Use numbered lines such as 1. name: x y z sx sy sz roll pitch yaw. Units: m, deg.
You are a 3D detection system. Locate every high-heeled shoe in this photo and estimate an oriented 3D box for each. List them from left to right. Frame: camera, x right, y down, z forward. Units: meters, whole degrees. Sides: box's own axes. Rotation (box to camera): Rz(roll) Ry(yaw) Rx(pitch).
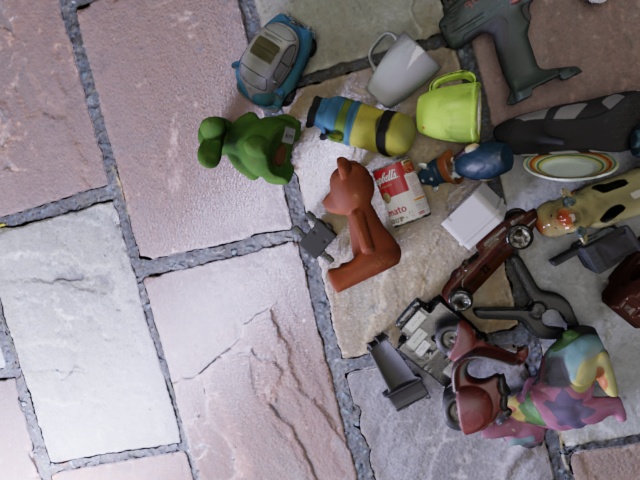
1. high-heeled shoe: 0.403 -0.183 0.840 0.249 0.145 0.086 -17 112 -16

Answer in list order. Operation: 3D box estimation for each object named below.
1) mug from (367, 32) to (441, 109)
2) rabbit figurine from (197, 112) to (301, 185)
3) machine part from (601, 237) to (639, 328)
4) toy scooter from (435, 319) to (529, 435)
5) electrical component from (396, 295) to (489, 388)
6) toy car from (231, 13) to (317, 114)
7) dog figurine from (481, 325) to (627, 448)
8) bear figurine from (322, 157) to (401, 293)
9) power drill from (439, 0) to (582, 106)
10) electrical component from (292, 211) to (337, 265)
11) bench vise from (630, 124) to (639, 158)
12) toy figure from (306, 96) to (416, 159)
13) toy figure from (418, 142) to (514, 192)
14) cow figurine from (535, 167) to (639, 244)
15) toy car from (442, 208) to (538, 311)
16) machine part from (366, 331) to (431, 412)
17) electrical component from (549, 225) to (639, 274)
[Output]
1. mug: 0.120 -0.274 0.865 0.109 0.081 0.107 43 109 4
2. rabbit figurine: -0.142 -0.157 0.905 0.170 0.159 0.121 16 109 24
3. machine part: 0.490 0.047 0.782 0.056 0.179 0.179 37 102 7
4. toy scooter: 0.254 0.212 0.830 0.135 0.075 0.183 -5 93 21
5. electrical component: 0.196 0.161 0.906 0.134 0.058 0.115 41 100 4
6. toy car: -0.078 -0.296 0.889 0.109 0.103 0.161 35 103 5
7. dog figurine: 0.352 0.242 0.853 0.219 0.108 0.191 -21 113 16
8. bear figurine: 0.049 -0.030 0.885 0.132 0.120 0.195 -28 88 16
9. power drill: 0.313 -0.324 0.806 0.232 0.086 0.207 -26 98 24
10. electrical component: -0.002 -0.003 0.945 0.094 0.021 0.063 44 102 4
11. bench vise: 0.554 -0.122 0.706 0.224 0.240 0.128 17 98 1
12. toy figure: 0.066 -0.185 0.878 0.180 0.089 0.082 20 104 6
13. toy figure: 0.227 -0.116 0.855 0.155 0.058 0.064 -6 99 45
14. cow figurine: 0.420 -0.051 0.803 0.195 0.127 0.085 -19 88 12
15. toy car: 0.261 0.027 0.841 0.053 0.089 0.202 36 119 3
16. machine part: 0.129 0.229 0.937 0.084 0.039 0.139 -28 92 18
17. electrical component: 0.426 0.022 0.837 0.119 0.075 0.047 -33 89 8
